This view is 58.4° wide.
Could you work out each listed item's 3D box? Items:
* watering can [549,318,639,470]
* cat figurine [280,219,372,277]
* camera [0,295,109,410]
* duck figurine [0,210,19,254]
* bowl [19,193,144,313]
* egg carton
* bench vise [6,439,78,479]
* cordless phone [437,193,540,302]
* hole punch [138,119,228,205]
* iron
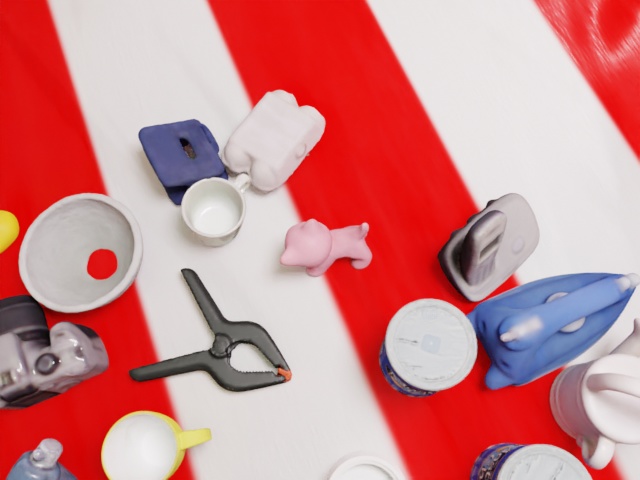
[{"bbox_3d":[0.345,0.174,0.656,0.101,0.194,0.173,4,72,4],"label":"watering can"},{"bbox_3d":[0.007,0.003,0.766,0.128,0.118,0.067,-13,71,-2],"label":"cat figurine"},{"bbox_3d":[-0.374,0.135,0.745,0.143,0.101,0.136,-23,72,-6],"label":"camera"},{"bbox_3d":[-0.495,-0.017,0.808,0.104,0.086,0.077,-22,72,-5],"label":"duck figurine"},{"bbox_3d":[-0.317,0.025,0.793,0.167,0.075,0.167,-1,71,2],"label":"bowl"},{"bbox_3d":[-0.067,-0.146,0.844,0.107,0.069,0.150,32,76,12],"label":"egg carton"},{"bbox_3d":[-0.380,0.312,0.623,0.121,0.220,0.207,14,72,7],"label":"bench vise"},{"bbox_3d":[0.227,-0.007,0.726,0.148,0.185,0.094,-43,75,-11],"label":"cordless phone"},{"bbox_3d":[-0.196,-0.124,0.830,0.101,0.091,0.108,-28,73,-7],"label":"hole punch"},{"bbox_3d":[0.310,0.087,0.714,0.258,0.141,0.118,-24,72,-6],"label":"iron"}]
